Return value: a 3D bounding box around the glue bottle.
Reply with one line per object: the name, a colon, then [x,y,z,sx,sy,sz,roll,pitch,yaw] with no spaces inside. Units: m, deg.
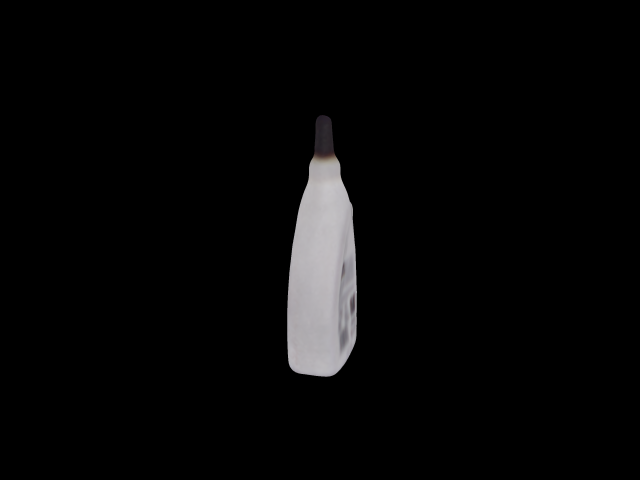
glue bottle: [0.004,0.001,0.400,0.037,0.173,0.078,3,11,16]
